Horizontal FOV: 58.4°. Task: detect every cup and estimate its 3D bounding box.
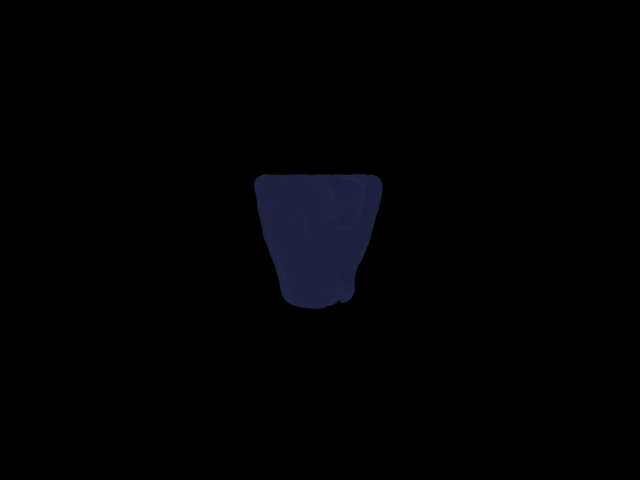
[{"bbox_3d":[0.004,0.001,0.400,0.092,0.095,0.117,-2,7,-19],"label":"cup"}]
